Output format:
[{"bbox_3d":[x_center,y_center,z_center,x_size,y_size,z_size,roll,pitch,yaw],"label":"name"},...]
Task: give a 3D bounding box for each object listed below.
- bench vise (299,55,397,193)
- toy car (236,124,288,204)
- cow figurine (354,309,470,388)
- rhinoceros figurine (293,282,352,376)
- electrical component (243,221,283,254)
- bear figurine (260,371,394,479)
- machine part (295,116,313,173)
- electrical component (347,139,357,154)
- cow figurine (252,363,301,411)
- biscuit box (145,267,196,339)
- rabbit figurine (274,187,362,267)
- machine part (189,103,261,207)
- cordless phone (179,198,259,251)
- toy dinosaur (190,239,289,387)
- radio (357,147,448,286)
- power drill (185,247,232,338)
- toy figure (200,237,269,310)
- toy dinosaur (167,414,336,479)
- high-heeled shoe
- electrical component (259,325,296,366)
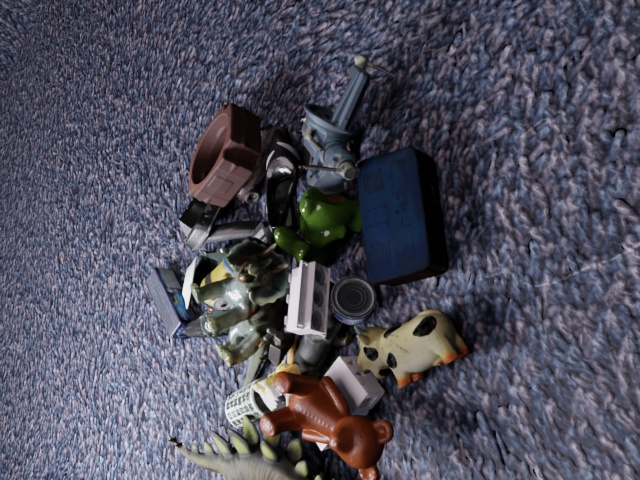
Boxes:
[{"bbox_3d":[0.037,-0.217,0.988,0.224,0.129,0.240,-106,38,-60],"label":"bench vise"},{"bbox_3d":[-0.142,-0.174,1.238,0.202,0.053,0.089,-53,56,20],"label":"toy car"},{"bbox_3d":[0.138,0.177,0.905,0.195,0.085,0.127,-37,66,34],"label":"cow figurine"},{"bbox_3d":[0.002,0.174,1.040,0.112,0.073,0.190,25,101,52],"label":"rhinoceros figurine"},{"bbox_3d":[-0.111,-0.004,1.180,0.119,0.047,0.075,-45,57,26],"label":"electrical component"},{"bbox_3d":[0.013,0.307,0.882,0.196,0.132,0.120,30,104,46],"label":"bear figurine"},{"bbox_3d":[-0.014,-0.205,1.139,0.084,0.039,0.139,-9,75,32],"label":"machine part"},{"bbox_3d":[0.046,-0.195,1.093,0.063,0.021,0.094,-11,74,40],"label":"electrical component"},{"bbox_3d":[-0.065,0.289,1.019,0.098,0.068,0.167,56,153,7],"label":"cow figurine"},{"bbox_3d":[-0.383,0.162,1.386,0.063,0.059,0.203,-52,53,21],"label":"biscuit box"},{"bbox_3d":[-0.002,-0.003,1.034,0.121,0.159,0.170,32,119,31],"label":"rabbit figurine"},{"bbox_3d":[-0.217,-0.191,1.228,0.201,0.087,0.201,-44,40,35],"label":"machine part"},{"bbox_3d":[-0.225,-0.048,1.275,0.184,0.088,0.147,-5,34,14],"label":"cordless phone"},{"bbox_3d":[-0.134,0.151,1.091,0.131,0.192,0.404,52,160,39],"label":"toy dinosaur"},{"bbox_3d":[0.143,-0.041,0.948,0.131,0.073,0.229,-16,74,38],"label":"radio"},{"bbox_3d":[-0.239,0.122,1.253,0.232,0.086,0.207,-10,72,39],"label":"power drill"},{"bbox_3d":[-0.180,0.069,1.136,0.180,0.082,0.089,-53,40,14],"label":"toy figure"},{"bbox_3d":[-0.130,0.447,1.050,0.472,0.105,0.198,-12,91,32],"label":"toy dinosaur"},{"bbox_3d":[-0.088,-0.119,1.103,0.086,0.145,0.248,-16,83,17],"label":"high-heeled shoe"},{"bbox_3d":[-0.085,0.205,1.066,0.045,0.078,0.102,25,142,14],"label":"electrical component"}]
